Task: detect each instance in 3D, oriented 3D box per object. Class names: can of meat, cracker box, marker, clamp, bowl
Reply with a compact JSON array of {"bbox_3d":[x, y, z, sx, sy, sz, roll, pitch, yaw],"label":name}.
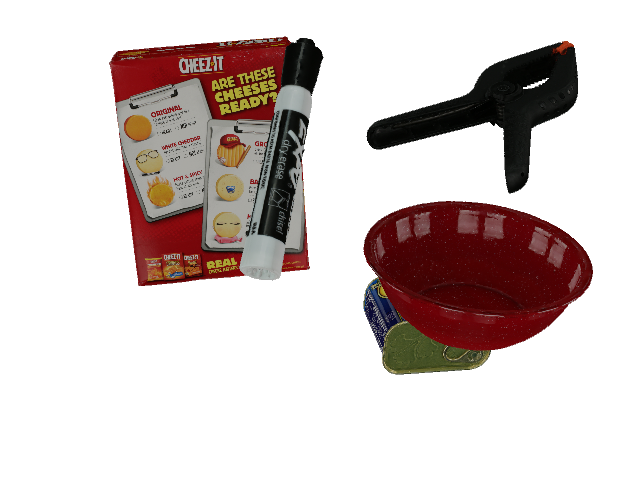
[{"bbox_3d":[0.096,0.072,0.975,0.102,0.057,0.084,-2,31,-13],"label":"can of meat"},{"bbox_3d":[-0.099,-0.073,0.991,0.164,0.214,0.072,-6,20,-5],"label":"cracker box"},{"bbox_3d":[-0.017,-0.041,0.499,0.020,0.121,0.020,9,-20,3],"label":"marker"},{"bbox_3d":[0.167,-0.113,0.937,0.209,0.036,0.165,-33,40,-24],"label":"clamp"},{"bbox_3d":[0.110,0.031,0.769,0.162,0.055,0.162,2,29,-1],"label":"bowl"}]
